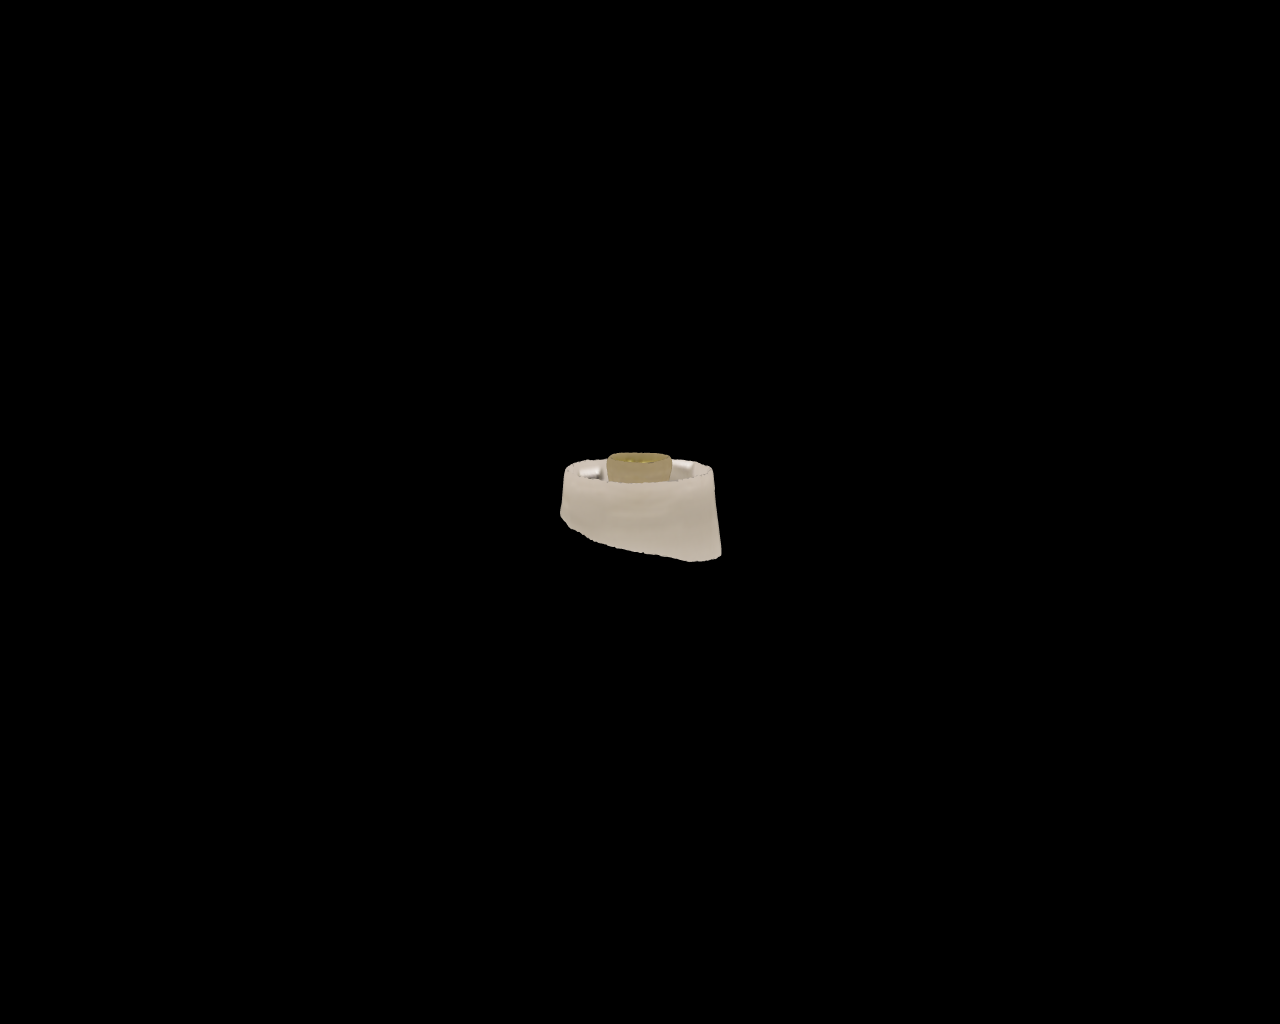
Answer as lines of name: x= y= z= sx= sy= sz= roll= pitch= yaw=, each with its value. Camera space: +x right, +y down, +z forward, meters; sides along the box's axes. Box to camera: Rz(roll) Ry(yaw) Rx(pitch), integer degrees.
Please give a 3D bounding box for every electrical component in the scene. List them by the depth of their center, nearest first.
electrical component: x=0.001 y=-0.003 z=0.650 sx=0.099 sy=0.064 sz=0.099 roll=0 pitch=11 yaw=0
